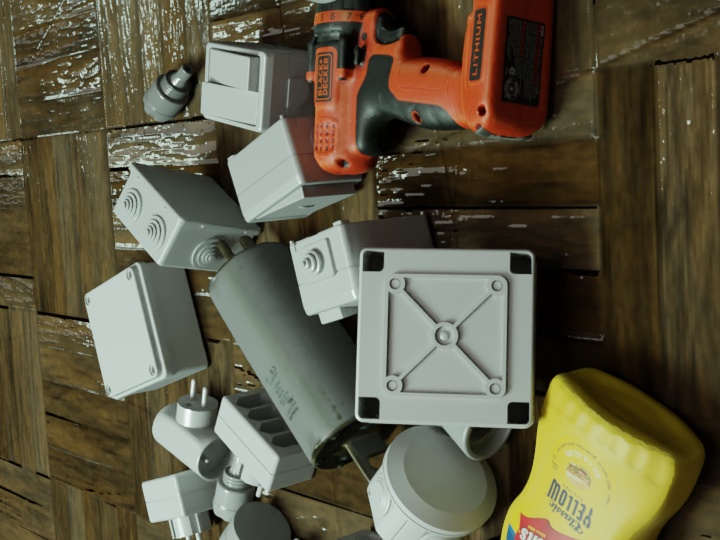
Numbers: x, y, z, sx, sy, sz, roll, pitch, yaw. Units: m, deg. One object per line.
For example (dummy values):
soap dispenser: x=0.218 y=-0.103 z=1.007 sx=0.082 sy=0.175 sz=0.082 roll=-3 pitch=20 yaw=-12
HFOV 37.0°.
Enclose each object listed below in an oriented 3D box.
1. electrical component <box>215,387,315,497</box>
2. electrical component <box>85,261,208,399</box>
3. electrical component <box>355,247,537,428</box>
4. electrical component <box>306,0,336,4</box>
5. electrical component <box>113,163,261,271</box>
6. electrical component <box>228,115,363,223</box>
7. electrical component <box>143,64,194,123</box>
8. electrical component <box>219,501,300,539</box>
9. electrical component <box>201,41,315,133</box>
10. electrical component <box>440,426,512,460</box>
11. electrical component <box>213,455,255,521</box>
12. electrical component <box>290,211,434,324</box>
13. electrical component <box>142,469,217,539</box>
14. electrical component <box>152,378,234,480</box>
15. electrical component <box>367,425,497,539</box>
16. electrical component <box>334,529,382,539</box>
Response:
electrical component: x=-0.082 y=0.154 z=0.897 sx=0.083 sy=0.047 sz=0.075 roll=40 pitch=125 yaw=38
electrical component: x=-0.202 y=0.056 z=1.011 sx=0.109 sy=0.056 sz=0.108 roll=-25 pitch=77 yaw=48
electrical component: x=0.054 y=0.042 z=0.663 sx=0.109 sy=0.056 sz=0.108 roll=1 pitch=84 yaw=8
electrical component: x=-0.034 y=-0.226 z=0.701 sx=0.099 sy=0.064 sz=0.099 roll=-12 pitch=73 yaw=46
electrical component: x=-0.147 y=-0.042 z=0.901 sx=0.100 sy=0.100 sz=0.048 roll=44 pitch=114 yaw=35
electrical component: x=-0.052 y=-0.070 z=0.815 sx=0.096 sy=0.062 sz=0.061 roll=-30 pitch=74 yaw=47
electrical component: x=-0.166 y=-0.160 z=0.952 sx=0.061 sy=0.035 sz=0.035 roll=-40 pitch=66 yaw=42
electrical component: x=-0.060 y=0.248 z=0.884 sx=0.138 sy=0.052 sz=0.073 roll=55 pitch=132 yaw=28
electrical component: x=-0.085 y=-0.144 z=0.840 sx=0.096 sy=0.061 sz=0.061 roll=21 pitch=111 yaw=45
electrical component: x=0.066 y=0.093 z=0.723 sx=0.065 sy=0.044 sz=0.044 roll=32 pitch=119 yaw=47
electrical component: x=-0.108 y=0.187 z=0.943 sx=0.035 sy=0.035 sz=0.061 roll=28 pitch=114 yaw=43
electrical component: x=0.000 y=0.000 z=0.740 sx=0.062 sy=0.096 sz=0.061 roll=-20 pitch=81 yaw=49
electrical component: x=-0.160 y=0.226 z=0.998 sx=0.066 sy=0.047 sz=0.076 roll=-23 pitch=79 yaw=48
electrical component: x=-0.148 y=0.138 z=0.971 sx=0.077 sy=0.044 sz=0.079 roll=26 pitch=115 yaw=44
electrical component: x=0.047 y=0.150 z=0.725 sx=0.080 sy=0.080 sz=0.051 roll=57 pitch=139 yaw=26
electrical component: x=0.006 y=0.247 z=0.809 sx=0.056 sy=0.050 sz=0.089 roll=-4 pitch=93 yaw=49
